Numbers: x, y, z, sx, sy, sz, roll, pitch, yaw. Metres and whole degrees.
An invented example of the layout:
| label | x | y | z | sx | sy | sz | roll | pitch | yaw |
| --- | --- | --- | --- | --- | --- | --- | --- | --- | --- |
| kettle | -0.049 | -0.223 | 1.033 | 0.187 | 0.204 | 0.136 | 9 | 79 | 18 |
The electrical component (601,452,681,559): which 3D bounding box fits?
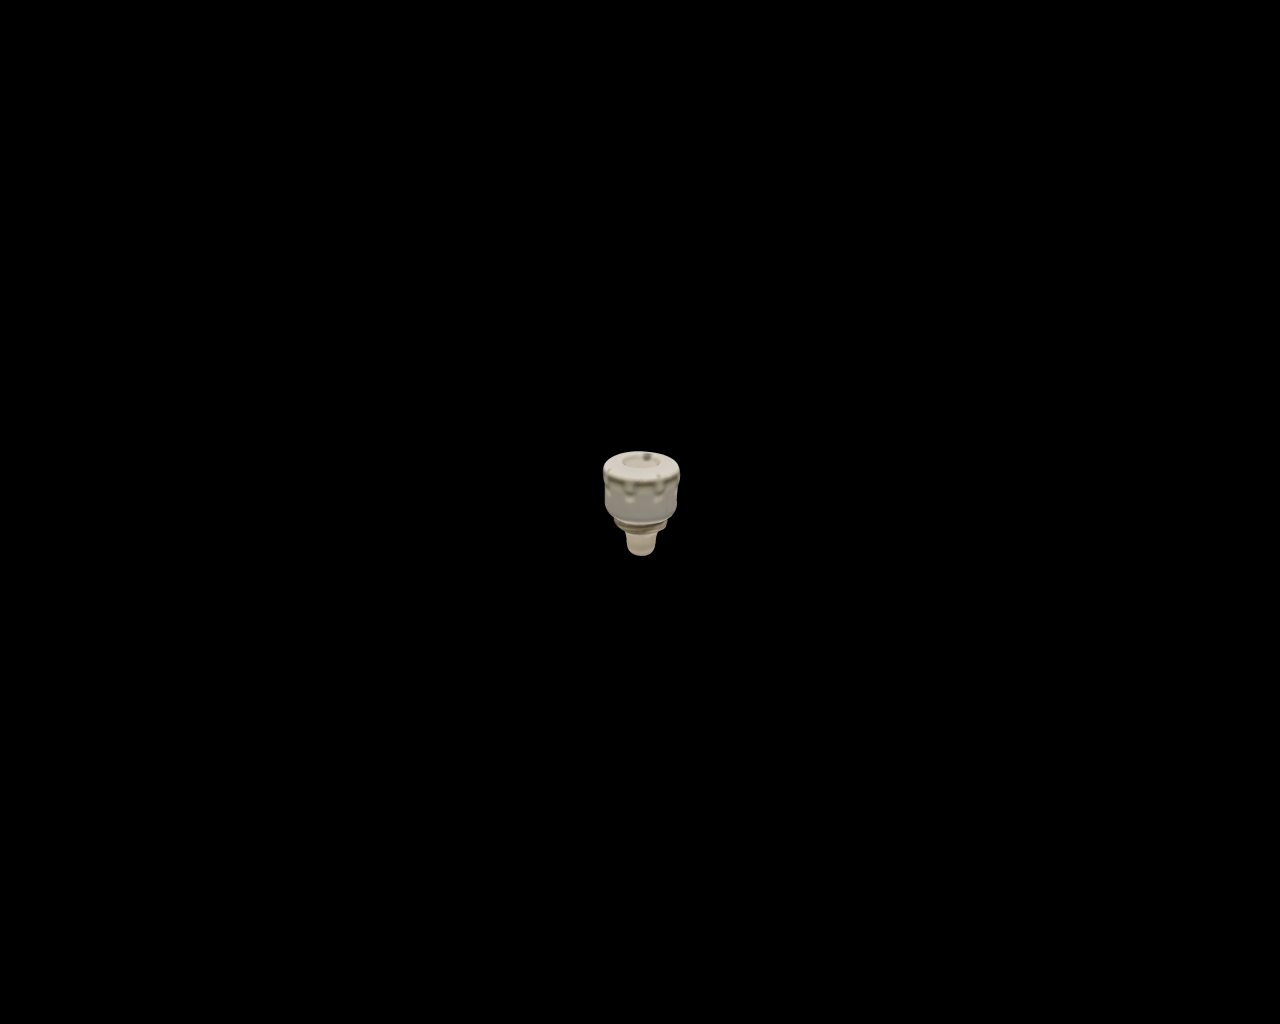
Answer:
| label | x | y | z | sx | sy | sz | roll | pitch | yaw |
| --- | --- | --- | --- | --- | --- | --- | --- | --- | --- |
| electrical component | 0.001 | -0.003 | 0.650 | 0.048 | 0.062 | 0.048 | 0 | 22 | 0 |
